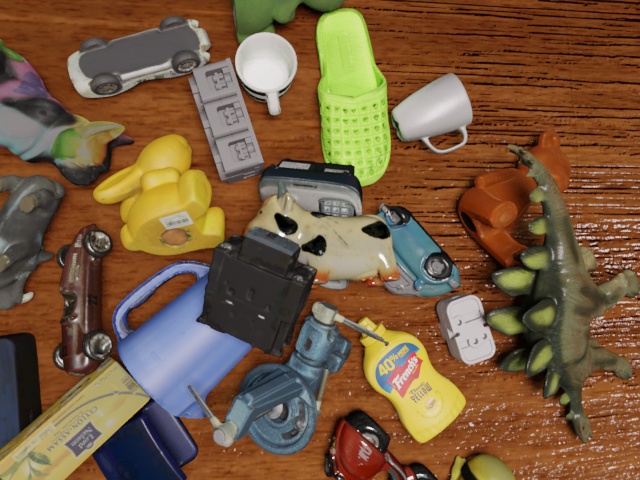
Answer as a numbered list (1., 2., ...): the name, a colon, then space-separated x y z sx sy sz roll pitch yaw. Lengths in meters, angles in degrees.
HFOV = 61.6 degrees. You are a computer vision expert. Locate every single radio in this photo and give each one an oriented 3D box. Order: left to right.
1. radio: -0.448 0.245 0.708 0.131 0.073 0.229 -6 86 -7

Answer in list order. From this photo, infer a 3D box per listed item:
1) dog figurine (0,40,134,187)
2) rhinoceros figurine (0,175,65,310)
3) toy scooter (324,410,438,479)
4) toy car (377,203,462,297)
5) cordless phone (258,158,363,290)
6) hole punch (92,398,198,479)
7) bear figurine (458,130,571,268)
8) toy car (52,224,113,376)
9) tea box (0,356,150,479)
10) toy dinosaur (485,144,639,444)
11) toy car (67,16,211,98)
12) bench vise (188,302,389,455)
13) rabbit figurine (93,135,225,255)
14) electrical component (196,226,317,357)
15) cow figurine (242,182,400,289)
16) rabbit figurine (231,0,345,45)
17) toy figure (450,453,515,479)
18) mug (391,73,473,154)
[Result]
1. dog figurine: -0.371 -0.171 0.729 0.219 0.108 0.191 2 84 -11
2. rhinoceros figurine: -0.403 0.002 0.708 0.073 0.112 0.190 25 98 4
3. toy scooter: 0.071 0.342 0.766 0.184 0.075 0.135 44 84 -7
4. toy car: 0.124 0.027 0.779 0.103 0.109 0.162 -43 83 10
5. cordless phone: -0.013 -0.019 0.778 0.147 0.089 0.184 7 114 9
6. hole punch: -0.241 0.291 0.724 0.116 0.092 0.142 -34 95 -4
7. bear figurine: 0.311 -0.066 0.797 0.196 0.132 0.120 -29 122 -4
8. toy car: -0.317 0.076 0.708 0.053 0.089 0.202 12 66 -48
9. tea box: -0.304 0.229 0.667 0.169 0.098 0.068 -44 102 -22
10. toy dinosaur: 0.334 0.086 0.746 0.198 0.105 0.470 -18 105 -21
11. toy car: -0.257 -0.261 0.772 0.202 0.056 0.073 -19 83 -9
12. bench vise: -0.045 0.190 0.689 0.129 0.240 0.223 38 109 21
13. rabbit figurine: -0.215 -0.066 0.741 0.162 0.121 0.173 -18 60 11
14. electrical component: -0.071 0.054 0.621 0.115 0.058 0.134 20 112 7
15. cow figurine: -0.001 -0.002 0.682 0.195 0.085 0.127 1 73 -16
16. rabbit figurine: -0.042 -0.368 0.758 0.170 0.159 0.121 -9 78 -9
17. toy figure: 0.214 0.394 0.771 0.082 0.089 0.180 39 81 -11
18. mug: 0.168 -0.180 0.811 0.107 0.081 0.109 -21 94 3
